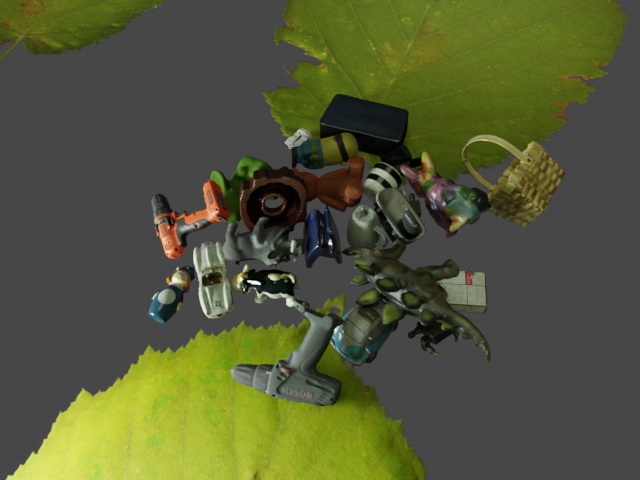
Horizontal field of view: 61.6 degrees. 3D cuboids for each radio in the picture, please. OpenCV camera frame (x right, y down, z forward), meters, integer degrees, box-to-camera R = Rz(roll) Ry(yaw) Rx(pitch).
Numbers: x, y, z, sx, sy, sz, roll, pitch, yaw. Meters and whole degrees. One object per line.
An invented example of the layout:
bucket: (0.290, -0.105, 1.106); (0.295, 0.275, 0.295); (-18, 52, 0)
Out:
radio: (0.125, -0.316, 1.483); (0.230, 0.073, 0.131); (17, 60, 11)

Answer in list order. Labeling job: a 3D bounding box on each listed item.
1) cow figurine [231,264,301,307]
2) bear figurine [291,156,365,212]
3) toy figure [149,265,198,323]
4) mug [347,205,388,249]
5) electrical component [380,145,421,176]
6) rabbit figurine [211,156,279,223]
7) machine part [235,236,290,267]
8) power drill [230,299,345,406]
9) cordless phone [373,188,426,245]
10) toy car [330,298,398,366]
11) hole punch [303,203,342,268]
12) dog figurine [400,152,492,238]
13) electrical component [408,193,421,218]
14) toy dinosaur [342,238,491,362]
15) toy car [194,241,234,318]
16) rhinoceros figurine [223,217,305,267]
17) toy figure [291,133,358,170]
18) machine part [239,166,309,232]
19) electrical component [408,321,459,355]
cow figurine: (-0.130, 0.098, 1.223); (0.167, 0.098, 0.068); (6, 63, 11)
bear figurine: (0.009, -0.142, 1.349); (0.196, 0.132, 0.120); (8, 70, 0)
toy figure: (-0.337, 0.118, 1.247); (0.064, 0.058, 0.154); (38, 58, -20)
mug: (0.113, -0.026, 1.282); (0.110, 0.107, 0.081); (37, 68, 24)
electrical component: (0.217, -0.208, 1.409); (0.119, 0.074, 0.048); (-20, 60, -5)
rabbit figurine: (-0.206, -0.128, 1.361); (0.159, 0.121, 0.170); (31, 79, 24)
machine part: (-0.143, 0.027, 1.303); (0.139, 0.039, 0.084); (-5, 63, -2)
power drill: (-0.052, 0.231, 1.113); (0.232, 0.086, 0.207); (20, 84, 8)
cordless phone: (0.182, -0.064, 1.241); (0.089, 0.184, 0.146); (-32, 79, 2)
toy car: (0.102, 0.183, 1.156); (0.162, 0.102, 0.109); (-41, 66, -18)
hole punch: (-0.003, -0.004, 1.275); (0.092, 0.115, 0.142); (-8, 58, 8)
dog figurine: (0.294, -0.122, 1.299); (0.108, 0.191, 0.219); (-34, 78, -10)
electrical component: (0.222, -0.077, 1.357); (0.063, 0.021, 0.094); (-3, 59, 2)
toy dinosaur: (0.191, 0.106, 1.118); (0.198, 0.104, 0.472); (-19, 31, -34)
toy car: (-0.251, 0.088, 1.259); (0.073, 0.056, 0.202); (-13, 59, -5)
rhinoceros figurine: (-0.131, 0.010, 1.249); (0.190, 0.073, 0.112); (-3, 60, -2)
toy figure: (0.012, -0.233, 1.426); (0.180, 0.089, 0.082); (-5, 65, -3)
machine part: (-0.113, -0.093, 1.298); (0.179, 0.179, 0.056); (-12, 37, -5)
electrical component: (0.254, 0.203, 1.172); (0.102, 0.045, 0.078); (-33, 34, -20)
